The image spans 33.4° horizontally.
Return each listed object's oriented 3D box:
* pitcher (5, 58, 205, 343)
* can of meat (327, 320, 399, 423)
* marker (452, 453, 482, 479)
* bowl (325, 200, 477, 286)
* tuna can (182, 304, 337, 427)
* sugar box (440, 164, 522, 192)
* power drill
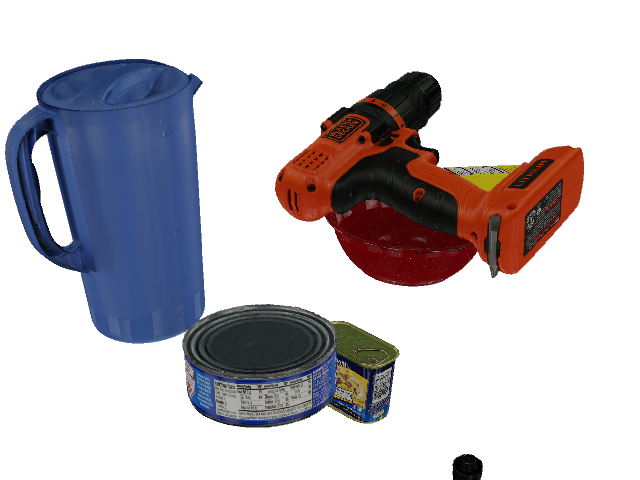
[{"bbox_3d":[-0.177,-0.030,0.955,0.149,0.243,0.145,-1,27,5],"label":"pitcher"},{"bbox_3d":[0.037,0.153,1.235,0.102,0.084,0.057,25,31,36],"label":"can of meat"},{"bbox_3d":[0.091,0.184,0.694,0.020,0.121,0.020,1,36,-1],"label":"marker"},{"bbox_3d":[0.083,0.000,1.019,0.162,0.055,0.162,2,24,-1],"label":"bowl"},{"bbox_3d":[-0.033,0.069,0.593,0.086,0.034,0.086,-1,22,0],"label":"tuna can"},{"bbox_3d":[0.187,-0.039,1.255,0.176,0.093,0.048,-6,21,-26],"label":"sugar box"},{"bbox_3d":[0.088,-0.055,0.767,0.188,0.057,0.184,20,46,32],"label":"power drill"}]
